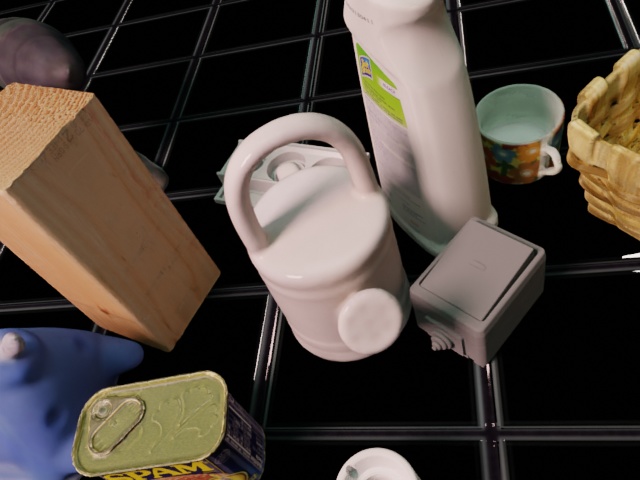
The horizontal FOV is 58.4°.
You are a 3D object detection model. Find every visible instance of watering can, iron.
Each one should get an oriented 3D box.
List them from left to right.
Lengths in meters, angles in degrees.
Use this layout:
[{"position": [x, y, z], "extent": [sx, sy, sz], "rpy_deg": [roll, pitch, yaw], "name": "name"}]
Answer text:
[{"position": [-0.275, 0.109, 0.428], "extent": [0.257, 0.142, 0.118], "rpy_deg": [-5, 52, 15], "name": "iron"}, {"position": [0.006, 0.000, 0.385], "extent": [0.101, 0.194, 0.172], "rpy_deg": [-43, 53, -17], "name": "watering can"}]

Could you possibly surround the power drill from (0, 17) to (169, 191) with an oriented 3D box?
[{"position": [-0.235, -0.119, 0.549], "extent": [0.228, 0.209, 0.076], "rpy_deg": [33, 69, 35], "name": "power drill"}]
